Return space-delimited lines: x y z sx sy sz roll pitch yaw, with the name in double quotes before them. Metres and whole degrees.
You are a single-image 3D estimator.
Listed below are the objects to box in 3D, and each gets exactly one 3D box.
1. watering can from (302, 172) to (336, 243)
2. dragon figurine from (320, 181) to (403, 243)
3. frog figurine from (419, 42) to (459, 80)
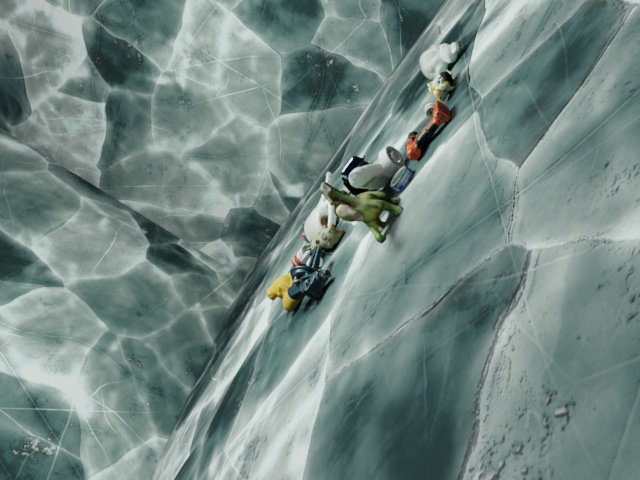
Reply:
"watering can" 0.007 -0.116 2.298 0.220 0.103 0.355 -44 38 52
"dragon figurine" 0.116 -0.126 1.582 0.120 0.242 0.417 -59 10 20
"frog figurine" 0.477 -0.714 2.043 0.158 0.123 0.139 -21 69 60
